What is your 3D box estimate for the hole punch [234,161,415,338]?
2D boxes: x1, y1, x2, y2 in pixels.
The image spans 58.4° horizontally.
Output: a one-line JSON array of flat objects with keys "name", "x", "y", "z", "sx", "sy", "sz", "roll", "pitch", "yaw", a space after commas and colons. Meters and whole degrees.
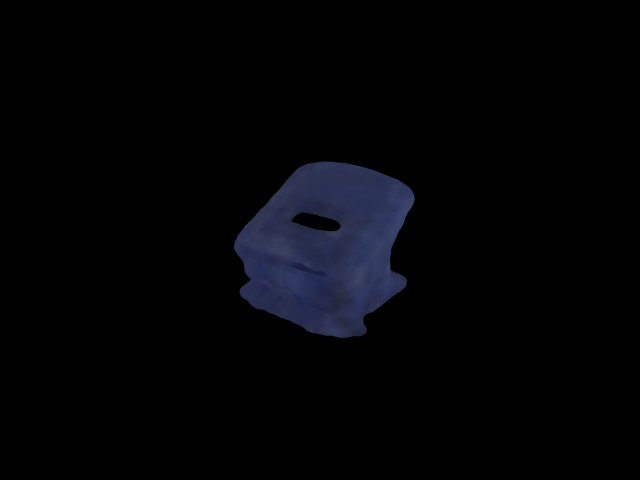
[{"name": "hole punch", "x": 0.004, "y": 0.001, "z": 0.400, "sx": 0.108, "sy": 0.091, "sz": 0.101, "roll": 17, "pitch": 29, "yaw": 33}]
